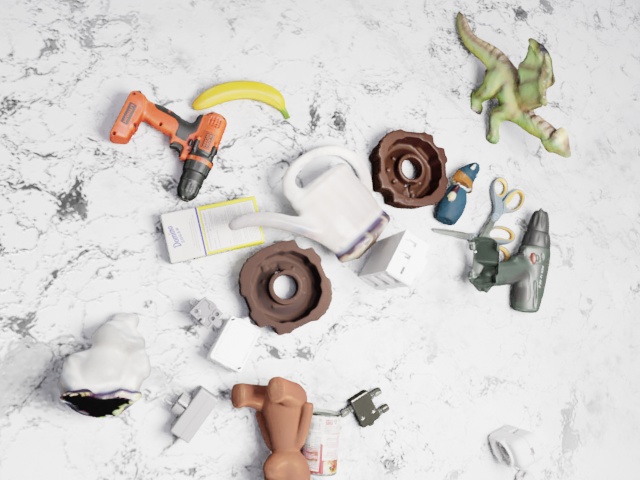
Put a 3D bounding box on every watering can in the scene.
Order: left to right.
[{"bbox_3d":[0.003,-0.049,0.978,0.224,0.102,0.354,49,52,-2],"label":"watering can"}]

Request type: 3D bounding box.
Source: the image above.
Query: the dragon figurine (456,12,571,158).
[{"bbox_3d":[0.423,-0.354,1.112,0.123,0.241,0.410,-25,90,-14],"label":"dragon figurine"}]

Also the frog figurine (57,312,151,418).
[{"bbox_3d":[-0.354,0.204,0.857,0.137,0.119,0.163,-4,46,-9],"label":"frog figurine"}]
